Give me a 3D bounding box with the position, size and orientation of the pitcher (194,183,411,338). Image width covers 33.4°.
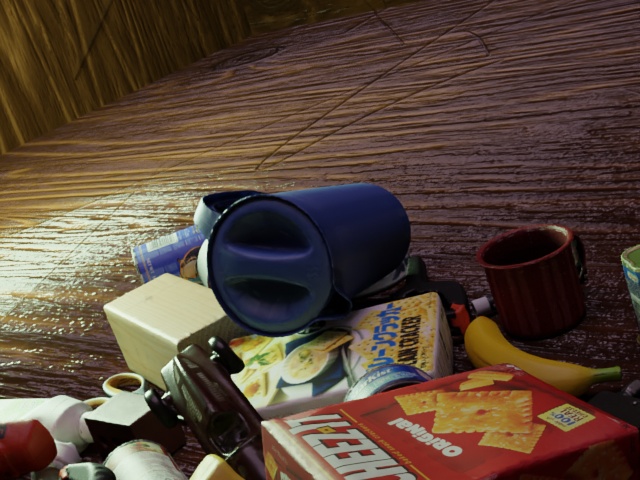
[{"bbox_3d":[-0.007,0.001,1.076,0.145,0.149,0.242,-17,1,27],"label":"pitcher"}]

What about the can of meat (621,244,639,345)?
[{"bbox_3d":[0.312,0.040,0.903,0.102,0.084,0.057,-20,18,-3],"label":"can of meat"}]

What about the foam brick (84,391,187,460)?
[{"bbox_3d":[-0.177,0.182,1.025,0.078,0.053,0.051,-2,25,44],"label":"foam brick"}]

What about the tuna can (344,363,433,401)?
[{"bbox_3d":[0.062,0.144,0.849,0.086,0.086,0.034,-22,21,-8],"label":"tuna can"}]

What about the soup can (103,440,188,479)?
[{"bbox_3d":[-0.137,0.213,0.873,0.068,0.068,0.102,-25,20,-18],"label":"soup can"}]

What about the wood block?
[{"bbox_3d":[-0.144,0.107,1.149,0.090,0.090,0.206,-29,21,-24],"label":"wood block"}]

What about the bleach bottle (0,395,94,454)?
[{"bbox_3d":[-0.332,0.205,1.100,0.251,0.068,0.102,-8,22,23],"label":"bleach bottle"}]

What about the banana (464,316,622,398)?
[{"bbox_3d":[0.173,0.106,0.933,0.069,0.037,0.198,-7,14,-25],"label":"banana"}]

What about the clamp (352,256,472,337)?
[{"bbox_3d":[0.081,0.072,1.111,0.164,0.036,0.210,-26,17,-17],"label":"clamp"}]

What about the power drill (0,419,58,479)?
[{"bbox_3d":[-0.291,0.239,0.909,0.184,0.057,0.187,-6,35,15],"label":"power drill"}]

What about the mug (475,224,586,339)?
[{"bbox_3d":[0.212,0.035,1.016,0.117,0.081,0.093,-31,22,-32],"label":"mug"}]

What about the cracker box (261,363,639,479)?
[{"bbox_3d":[0.086,0.156,0.744,0.213,0.072,0.164,-10,14,-22],"label":"cracker box"}]

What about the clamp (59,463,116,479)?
[{"bbox_3d":[-0.175,0.219,0.825,0.120,0.039,0.171,-48,30,12],"label":"clamp"}]

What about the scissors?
[{"bbox_3d":[-0.196,0.180,1.107,0.096,0.016,0.202,-28,21,-21],"label":"scissors"}]

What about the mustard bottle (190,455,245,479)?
[{"bbox_3d":[-0.113,0.238,0.729,0.191,0.058,0.096,-51,-7,-13],"label":"mustard bottle"}]

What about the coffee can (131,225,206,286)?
[{"bbox_3d":[-0.154,0.033,1.346,0.140,0.103,0.103,-21,18,-5],"label":"coffee can"}]

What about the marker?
[{"bbox_3d":[0.211,0.050,1.074,0.121,0.020,0.020,-20,18,-3],"label":"marker"}]
